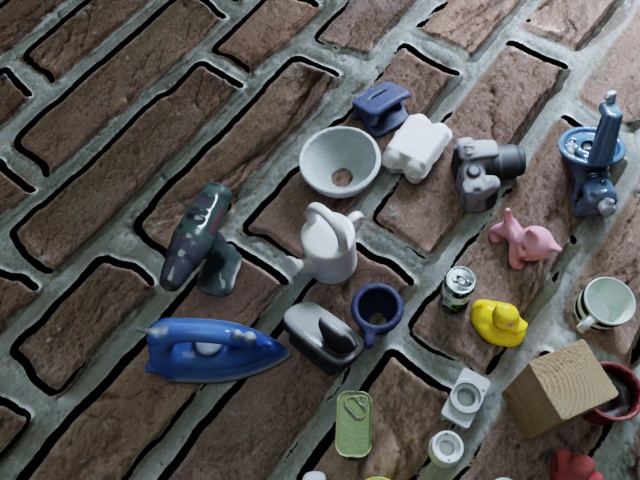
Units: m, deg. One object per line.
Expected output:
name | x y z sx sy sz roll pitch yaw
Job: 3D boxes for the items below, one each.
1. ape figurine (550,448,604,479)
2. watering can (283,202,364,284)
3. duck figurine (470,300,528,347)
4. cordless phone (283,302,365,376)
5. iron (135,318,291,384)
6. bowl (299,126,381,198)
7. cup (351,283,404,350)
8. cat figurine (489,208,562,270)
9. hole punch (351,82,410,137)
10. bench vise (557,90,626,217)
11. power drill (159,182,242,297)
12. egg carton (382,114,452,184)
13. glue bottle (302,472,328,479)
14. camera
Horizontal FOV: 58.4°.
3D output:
ape figurine | 0.397 0.356 0.884 0.076 0.092 0.077 -29 64 -9
watering can | 0.011 0.005 1.039 0.100 0.194 0.173 22 67 16
duck figurine | 0.317 0.136 1.006 0.104 0.086 0.077 35 71 20
cordless phone | 0.001 0.146 0.973 0.147 0.185 0.094 32 70 19
iron | -0.186 0.177 0.999 0.258 0.141 0.118 -1 63 5
bowl | 0.042 -0.148 1.181 0.167 0.075 0.167 -2 63 4
cup | 0.099 0.146 1.015 0.091 0.095 0.118 11 65 11
cat figurine | 0.378 -0.005 1.055 0.067 0.118 0.127 -30 64 -10
hole punch | 0.129 -0.295 1.239 0.109 0.091 0.101 -33 65 -11
bench vise | 0.528 -0.156 1.061 0.121 0.220 0.207 -19 63 -4
power drill | -0.208 0.021 1.042 0.075 0.208 0.230 9 64 10
egg carton | 0.201 -0.192 1.193 0.107 0.069 0.150 28 69 18
glue bottle | -0.010 0.385 0.860 0.037 0.173 0.078 -5 63 3
camera | 0.339 -0.143 1.138 0.136 0.101 0.143 -6 63 2
